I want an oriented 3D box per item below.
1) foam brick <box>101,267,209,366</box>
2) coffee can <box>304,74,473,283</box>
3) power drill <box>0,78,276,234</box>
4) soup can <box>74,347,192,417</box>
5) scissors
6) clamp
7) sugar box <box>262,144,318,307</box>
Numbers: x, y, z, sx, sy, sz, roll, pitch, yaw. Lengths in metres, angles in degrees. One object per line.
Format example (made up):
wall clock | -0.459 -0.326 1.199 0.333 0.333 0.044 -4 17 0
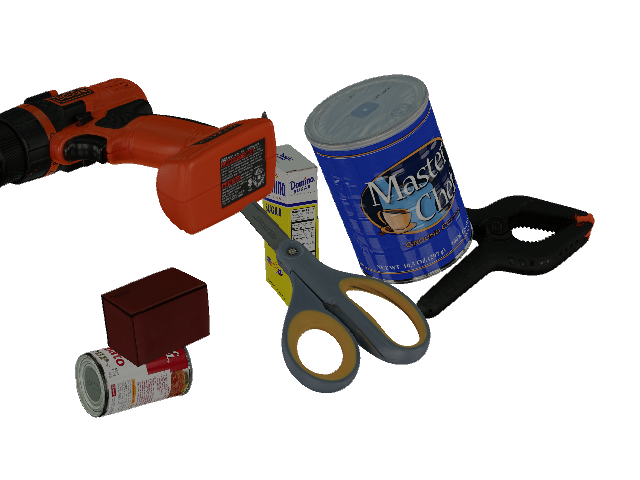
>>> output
foam brick | -0.142 0.064 0.926 0.078 0.051 0.053 -22 31 -35
coffee can | 0.058 -0.050 0.878 0.103 0.140 0.103 -17 32 11
power drill | -0.139 -0.059 0.720 0.188 0.057 0.184 17 32 30
soup can | -0.193 0.139 1.101 0.102 0.068 0.069 -11 7 -38
scissors | -0.025 0.025 0.663 0.202 0.016 0.096 32 54 25
clamp | 0.166 0.006 1.037 0.210 0.164 0.036 -2 -41 -5
sugar box | -0.037 -0.017 1.275 0.048 0.176 0.093 -13 25 -19
